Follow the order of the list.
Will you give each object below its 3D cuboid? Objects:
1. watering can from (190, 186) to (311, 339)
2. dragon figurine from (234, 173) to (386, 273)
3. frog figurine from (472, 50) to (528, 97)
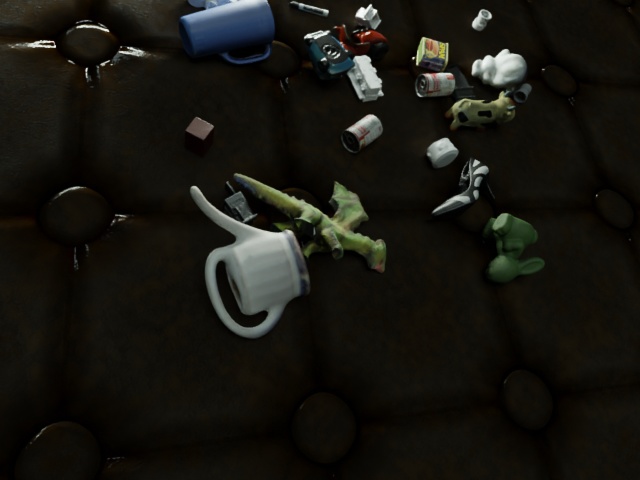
[{"bbox_3d":[-0.146,0.033,1.115,0.226,0.103,0.347,-16,91,-25],"label":"watering can"},{"bbox_3d":[0.004,-0.063,1.257,0.412,0.120,0.247,46,44,7],"label":"dragon figurine"},{"bbox_3d":[0.572,-0.546,1.640,0.159,0.122,0.139,24,79,-17],"label":"frog figurine"}]
